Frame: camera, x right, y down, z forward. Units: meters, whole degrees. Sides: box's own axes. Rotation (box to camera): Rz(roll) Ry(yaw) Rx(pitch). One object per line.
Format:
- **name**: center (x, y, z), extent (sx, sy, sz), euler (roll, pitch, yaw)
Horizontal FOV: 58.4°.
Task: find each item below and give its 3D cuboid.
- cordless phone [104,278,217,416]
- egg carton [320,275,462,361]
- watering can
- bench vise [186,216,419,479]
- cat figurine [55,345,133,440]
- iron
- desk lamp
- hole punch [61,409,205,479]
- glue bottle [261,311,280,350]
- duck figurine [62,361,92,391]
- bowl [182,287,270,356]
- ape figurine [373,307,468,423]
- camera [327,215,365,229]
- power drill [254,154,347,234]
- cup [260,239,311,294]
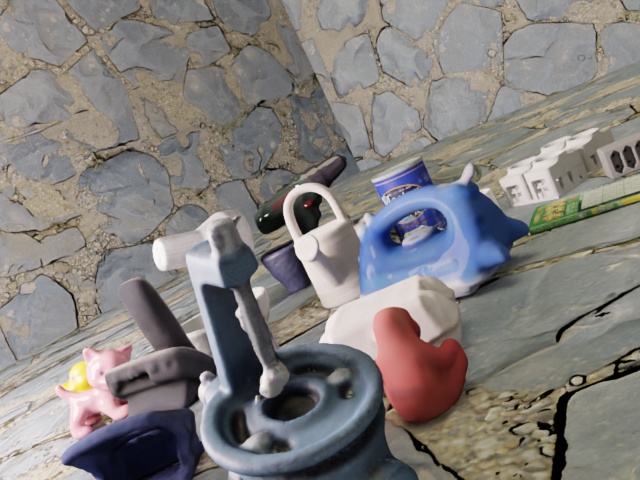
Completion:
- **cordless phone**: center (-0.243, 0.147, 0.796), extent (0.147, 0.185, 0.094), euler (-23, 9, 20)
- **egg carton**: center (0.070, 0.093, 0.582), extent (0.150, 0.069, 0.107), euler (-24, 8, 13)
- **watering can**: center (0.010, 0.002, 0.901), extent (0.101, 0.194, 0.173), euler (-26, 8, -2)
- **bench vise**: center (-0.053, 0.098, 0.391), extent (0.206, 0.220, 0.122), euler (-19, 11, 38)
- **cat figurine**: center (-0.335, 0.217, 0.868), extent (0.128, 0.118, 0.067), euler (-26, 8, -3)
- **iron**: center (0.125, 0.001, 0.747), extent (0.257, 0.141, 0.119), euler (-19, 11, 40)
- **desk lamp**: center (-0.202, 0.069, 1.063), extent (0.204, 0.213, 0.117), euler (-32, 10, -36)
- **hole punch**: center (-0.179, 0.205, 0.562), extent (0.108, 0.091, 0.101), euler (-25, 8, 4)
- **glue bottle**: center (-0.086, 0.095, 0.683), extent (0.037, 0.173, 0.078), euler (-27, 8, -8)
- **duck figurine**: center (-0.379, 0.242, 0.963), extent (0.105, 0.086, 0.077), euler (-28, 8, -12)
- **bowl**: center (-0.144, 0.144, 0.903), extent (0.167, 0.075, 0.167), euler (-25, 8, 4)
- **ape figurine**: center (0.074, 0.096, 0.473), extent (0.077, 0.092, 0.076), euler (-19, 11, 38)
- **camera**: center (0.071, -0.007, 1.106), extent (0.142, 0.101, 0.137), euler (-20, 10, 35)
- **power drill**: center (-0.011, -0.042, 1.203), extent (0.229, 0.208, 0.075), euler (-25, 8, 5)
- **cup**: center (-0.061, 0.055, 1.141), extent (0.092, 0.095, 0.117), euler (-27, 8, -8)
